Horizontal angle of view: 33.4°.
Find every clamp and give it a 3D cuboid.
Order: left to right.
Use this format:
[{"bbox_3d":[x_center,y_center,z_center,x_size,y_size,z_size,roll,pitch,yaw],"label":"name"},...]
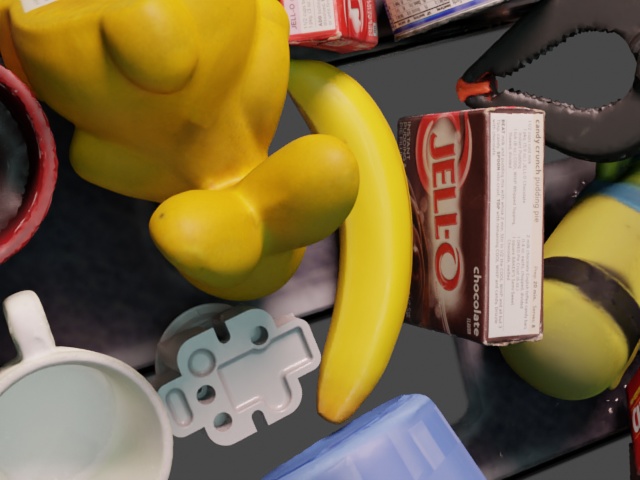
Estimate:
[{"bbox_3d":[0.172,-0.100,0.525,0.210,0.036,0.164,1,99,19],"label":"clamp"}]

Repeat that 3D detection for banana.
[{"bbox_3d":[0.014,-0.007,0.544,0.069,0.037,0.198,-12,96,1],"label":"banana"}]

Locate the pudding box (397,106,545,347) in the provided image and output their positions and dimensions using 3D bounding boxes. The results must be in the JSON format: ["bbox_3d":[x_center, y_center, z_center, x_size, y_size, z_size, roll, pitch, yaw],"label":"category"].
[{"bbox_3d":[0.074,-0.009,0.535,0.039,0.090,0.113,-4,95,-22],"label":"pudding box"}]

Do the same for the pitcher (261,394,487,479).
[{"bbox_3d":[0.075,0.193,0.494,0.149,0.145,0.243,-28,83,-27],"label":"pitcher"}]

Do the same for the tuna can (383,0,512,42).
[{"bbox_3d":[0.073,-0.129,0.531,0.086,0.086,0.034,-22,99,-19],"label":"tuna can"}]

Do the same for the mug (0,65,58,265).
[{"bbox_3d":[-0.170,-0.040,0.443,0.093,0.082,0.117,-44,107,-14],"label":"mug"}]

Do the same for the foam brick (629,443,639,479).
[{"bbox_3d":[0.219,0.157,0.622,0.052,0.051,0.078,-8,96,-22],"label":"foam brick"}]

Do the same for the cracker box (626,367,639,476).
[{"bbox_3d":[0.289,0.069,0.543,0.213,0.164,0.072,11,44,-2],"label":"cracker box"}]

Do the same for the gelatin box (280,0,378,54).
[{"bbox_3d":[0.003,-0.136,0.510,0.030,0.073,0.089,-5,95,17],"label":"gelatin box"}]
